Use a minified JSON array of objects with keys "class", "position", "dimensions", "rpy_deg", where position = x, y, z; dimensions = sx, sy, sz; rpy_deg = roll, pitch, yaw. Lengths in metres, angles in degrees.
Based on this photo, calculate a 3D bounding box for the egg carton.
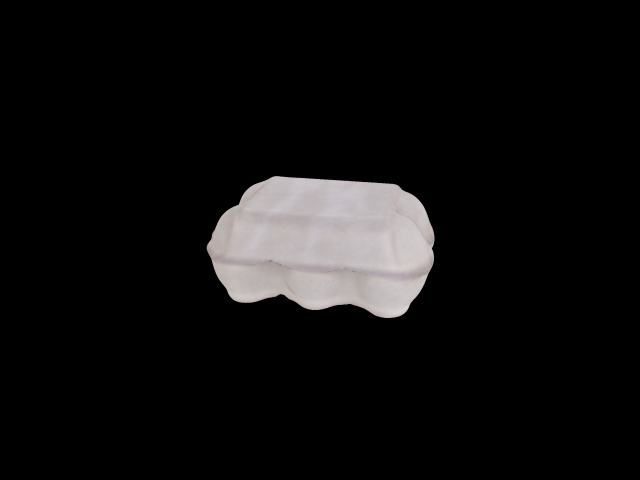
[{"class":"egg carton","position":[0.004,0.001,0.400],"dimensions":[0.150,0.069,0.107],"rpy_deg":[4,24,10]}]
